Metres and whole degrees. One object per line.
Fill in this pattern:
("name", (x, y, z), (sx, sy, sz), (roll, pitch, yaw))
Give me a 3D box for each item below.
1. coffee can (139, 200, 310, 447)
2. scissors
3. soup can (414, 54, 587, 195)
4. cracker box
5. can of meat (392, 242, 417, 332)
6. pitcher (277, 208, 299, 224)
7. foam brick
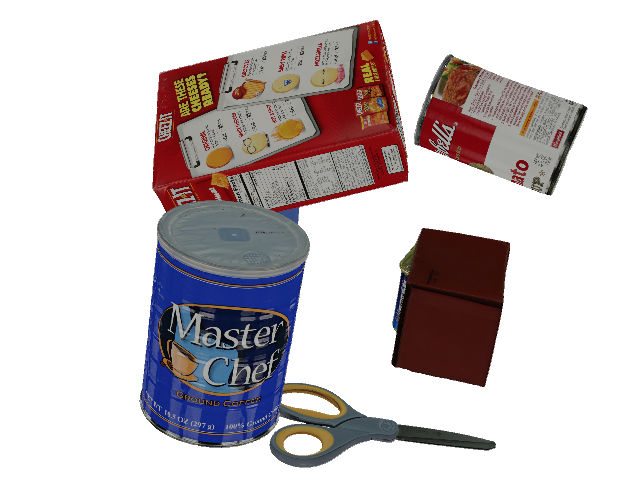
("coffee can", (-0.068, 0.056, 0.742), (0.102, 0.140, 0.103), (8, 26, -4))
("scissors", (0.044, 0.176, 0.924), (0.202, 0.016, 0.096), (18, 42, 13))
("soup can", (0.125, -0.080, 0.742), (0.102, 0.068, 0.068), (23, 5, 11))
("cracker box", (-0.036, -0.102, 0.955), (0.214, 0.164, 0.072), (-13, -45, 8))
("can of meat", (0.121, 0.053, 1.187), (0.057, 0.084, 0.102), (19, 32, 18))
("pitcher", (-0.087, -0.016, 1.276), (0.145, 0.243, 0.148), (12, 17, 38))
("foam brick", (0.072, 0.034, 0.585), (0.053, 0.051, 0.078), (11, 26, 9))
